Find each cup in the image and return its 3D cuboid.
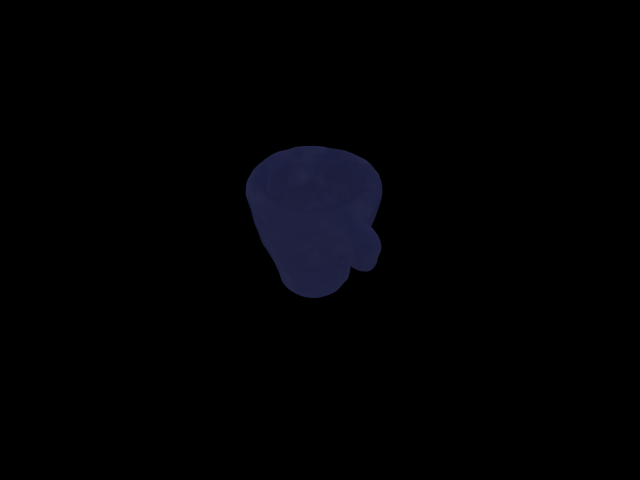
[{"bbox_3d":[0.004,0.001,0.400,0.092,0.095,0.117,-22,45,-23],"label":"cup"}]
